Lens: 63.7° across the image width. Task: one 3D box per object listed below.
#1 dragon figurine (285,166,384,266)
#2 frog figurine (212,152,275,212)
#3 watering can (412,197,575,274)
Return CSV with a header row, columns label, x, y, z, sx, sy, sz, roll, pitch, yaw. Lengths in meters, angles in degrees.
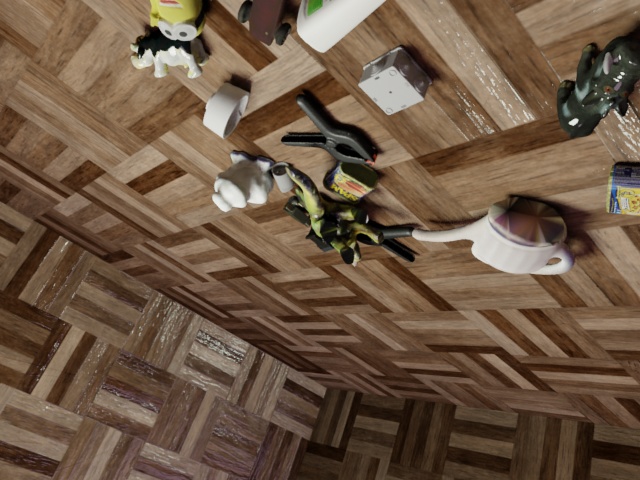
label,x,y,z,sx,sy,sz,roll,pitch,yaw
dragon figurine,0.004,-0.063,1.244,0.404,0.123,0.245,49,169,-32
frog figurine,-0.191,-0.125,1.258,0.137,0.162,0.120,24,155,-5
watering can,0.377,-0.006,1.111,0.348,0.106,0.219,16,153,12
